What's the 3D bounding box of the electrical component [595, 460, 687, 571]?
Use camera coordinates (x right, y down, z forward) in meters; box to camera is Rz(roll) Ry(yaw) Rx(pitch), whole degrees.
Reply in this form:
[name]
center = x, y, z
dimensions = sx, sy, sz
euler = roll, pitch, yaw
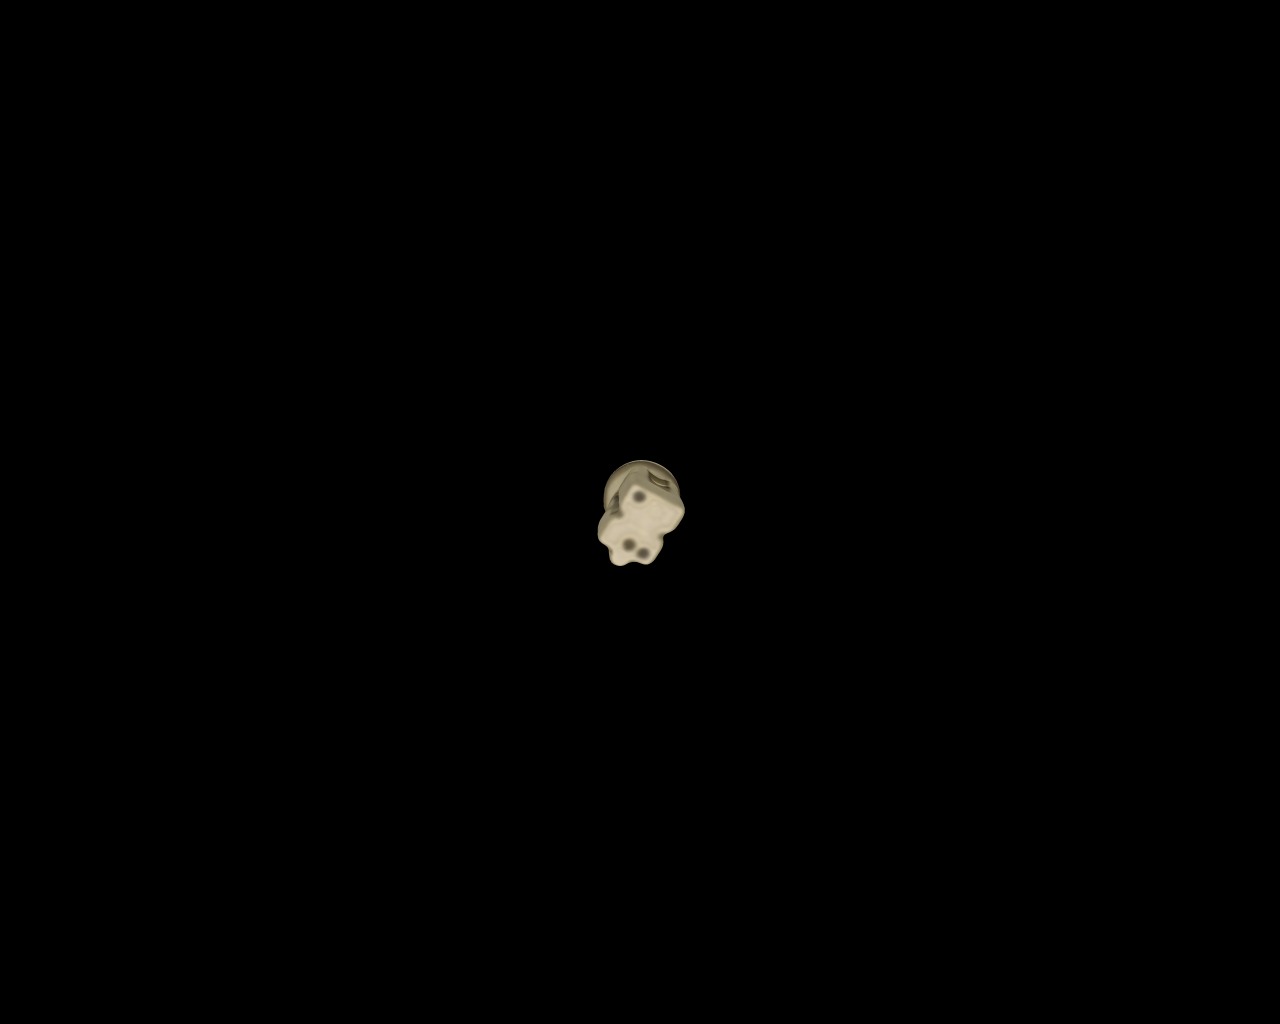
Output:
[electrical component]
center = 0.001, -0.003, 0.650
dimensions = 0.048, 0.066, 0.055
euler = 30, 20, -12
